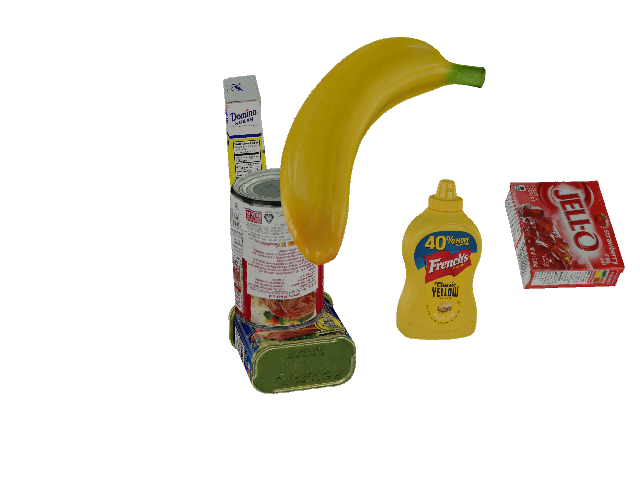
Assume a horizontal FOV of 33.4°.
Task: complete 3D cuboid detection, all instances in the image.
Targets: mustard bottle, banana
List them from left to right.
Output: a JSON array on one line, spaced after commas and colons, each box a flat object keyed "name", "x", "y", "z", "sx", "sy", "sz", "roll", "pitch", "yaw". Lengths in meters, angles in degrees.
[{"name": "banana", "x": 0.022, "y": -0.062, "z": 0.569, "sx": 0.070, "sy": 0.037, "sz": 0.197, "roll": 23, "pitch": 47, "yaw": 20}, {"name": "mustard bottle", "x": 0.145, "y": 0.022, "z": 1.284, "sx": 0.096, "sy": 0.192, "sz": 0.058, "roll": 0, "pitch": 15, "yaw": -11}]

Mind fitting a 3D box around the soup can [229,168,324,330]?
[{"name": "soup can", "x": -0.031, "y": 0.006, "z": 0.782, "sx": 0.068, "sy": 0.102, "sz": 0.068, "roll": -1, "pitch": 24, "yaw": 0}]

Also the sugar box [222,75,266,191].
[{"name": "sugar box", "x": -0.087, "y": -0.096, "z": 1.257, "sx": 0.048, "sy": 0.176, "sz": 0.093, "roll": -8, "pitch": 26, "yaw": -4}]

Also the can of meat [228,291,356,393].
[{"name": "can of meat", "x": -0.025, "y": 0.093, "z": 0.973, "sx": 0.102, "sy": 0.057, "sz": 0.084, "roll": -6, "pitch": 28, "yaw": -15}]

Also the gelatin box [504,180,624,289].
[{"name": "gelatin box", "x": 0.189, "y": -0.006, "z": 0.833, "sx": 0.073, "sy": 0.089, "sz": 0.030, "roll": -1, "pitch": -37, "yaw": -5}]
